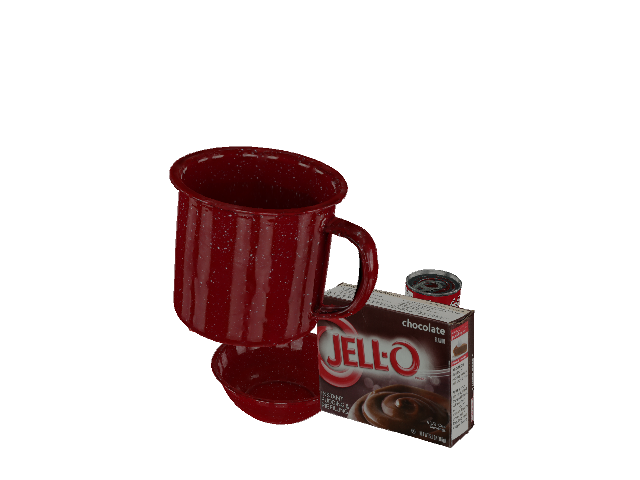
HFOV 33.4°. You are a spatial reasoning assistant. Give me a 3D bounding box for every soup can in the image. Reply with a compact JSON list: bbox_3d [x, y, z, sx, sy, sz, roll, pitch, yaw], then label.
[{"bbox_3d":[0.135,0.095,1.309,0.068,0.102,0.068,1,24,-1],"label":"soup can"}]

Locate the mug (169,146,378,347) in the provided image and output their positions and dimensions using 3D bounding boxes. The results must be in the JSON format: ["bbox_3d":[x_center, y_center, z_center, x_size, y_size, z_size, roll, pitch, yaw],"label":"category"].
[{"bbox_3d":[-0.025,0.006,0.565,0.117,0.081,0.093,15,25,18],"label":"mug"}]

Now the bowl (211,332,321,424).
[{"bbox_3d":[-0.046,0.164,1.235,0.162,0.055,0.162,2,25,-1],"label":"bowl"}]

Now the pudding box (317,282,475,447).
[{"bbox_3d":[0.051,0.083,0.739,0.114,0.090,0.039,9,21,34],"label":"pudding box"}]

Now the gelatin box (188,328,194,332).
[{"bbox_3d":[-0.086,0.032,0.912,0.030,0.073,0.089,23,19,-14],"label":"gelatin box"}]
